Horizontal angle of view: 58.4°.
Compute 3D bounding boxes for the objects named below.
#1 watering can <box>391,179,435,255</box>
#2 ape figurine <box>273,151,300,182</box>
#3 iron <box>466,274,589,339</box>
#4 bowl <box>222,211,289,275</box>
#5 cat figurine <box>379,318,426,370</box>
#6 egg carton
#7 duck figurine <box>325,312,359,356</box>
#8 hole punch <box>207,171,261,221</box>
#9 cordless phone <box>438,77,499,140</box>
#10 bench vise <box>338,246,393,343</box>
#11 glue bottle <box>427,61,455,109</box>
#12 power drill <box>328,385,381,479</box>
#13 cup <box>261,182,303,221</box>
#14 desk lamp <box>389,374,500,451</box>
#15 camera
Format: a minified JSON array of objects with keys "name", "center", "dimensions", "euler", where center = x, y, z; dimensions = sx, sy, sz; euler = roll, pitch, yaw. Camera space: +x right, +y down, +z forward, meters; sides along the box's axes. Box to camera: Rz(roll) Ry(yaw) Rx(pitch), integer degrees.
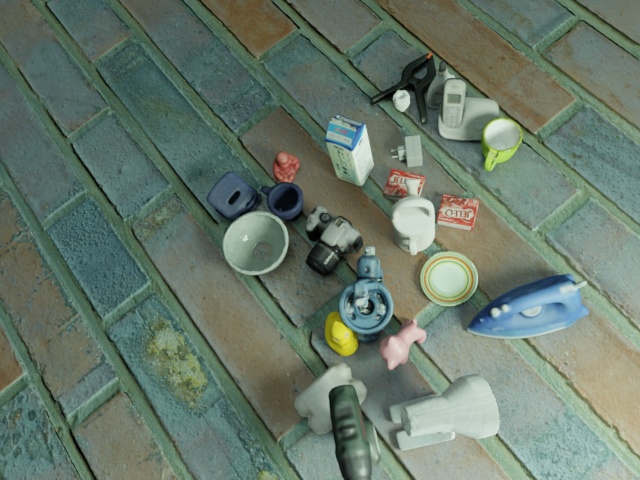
[{"name":"watering can","center":[0.211,-0.057,1.316],"dimensions":[0.101,0.194,0.172],"euler":[-22,67,2]},{"name":"ape figurine","center":[-0.092,-0.196,1.481],"dimensions":[0.078,0.092,0.076],"euler":[-27,67,-1]},{"name":"iron","center":[0.441,0.143,1.226],"dimensions":[0.258,0.142,0.118],"euler":[-18,67,3]},{"name":"bowl","center":[-0.151,0.017,1.419],"dimensions":[0.167,0.075,0.167],"euler":[-3,69,9]},{"name":"cat figurine","center":[0.175,0.225,1.256],"dimensions":[0.067,0.118,0.128],"euler":[36,79,21]},{"name":"egg carton","center":[0.024,0.349,1.262],"dimensions":[0.150,0.069,0.107],"euler":[-42,68,-7]},{"name":"duck figurine","center":[0.045,0.208,1.303],"dimensions":[0.077,0.086,0.104],"euler":[-24,67,1]},{"name":"hole punch","center":[-0.219,-0.108,1.471],"dimensions":[0.101,0.091,0.109],"euler":[32,78,20]},{"name":"cordless phone","center":[0.363,-0.325,1.397],"dimensions":[0.147,0.185,0.094],"euler":[3,70,12]},{"name":"bench vise","center":[0.089,0.108,1.261],"dimensions":[0.121,0.220,0.207],"euler":[-16,67,4]},{"name":"glue bottle","center":[0.308,-0.391,1.439],"dimensions":[0.078,0.173,0.037],"euler":[5,70,13]},{"name":"power drill","center":[0.073,0.413,1.152],"dimensions":[0.075,0.209,0.229],"euler":[-16,67,4]},{"name":"cup","center":[-0.091,-0.092,1.439],"dimensions":[0.117,0.095,0.092],"euler":[26,76,19]},{"name":"desk lamp","center":[0.241,0.352,1.142],"dimensions":[0.203,0.214,0.118],"euler":[-16,67,4]},{"name":"camera","center":[0.013,0.005,1.380],"dimensions":[0.143,0.101,0.137],"euler":[33,78,20]}]
